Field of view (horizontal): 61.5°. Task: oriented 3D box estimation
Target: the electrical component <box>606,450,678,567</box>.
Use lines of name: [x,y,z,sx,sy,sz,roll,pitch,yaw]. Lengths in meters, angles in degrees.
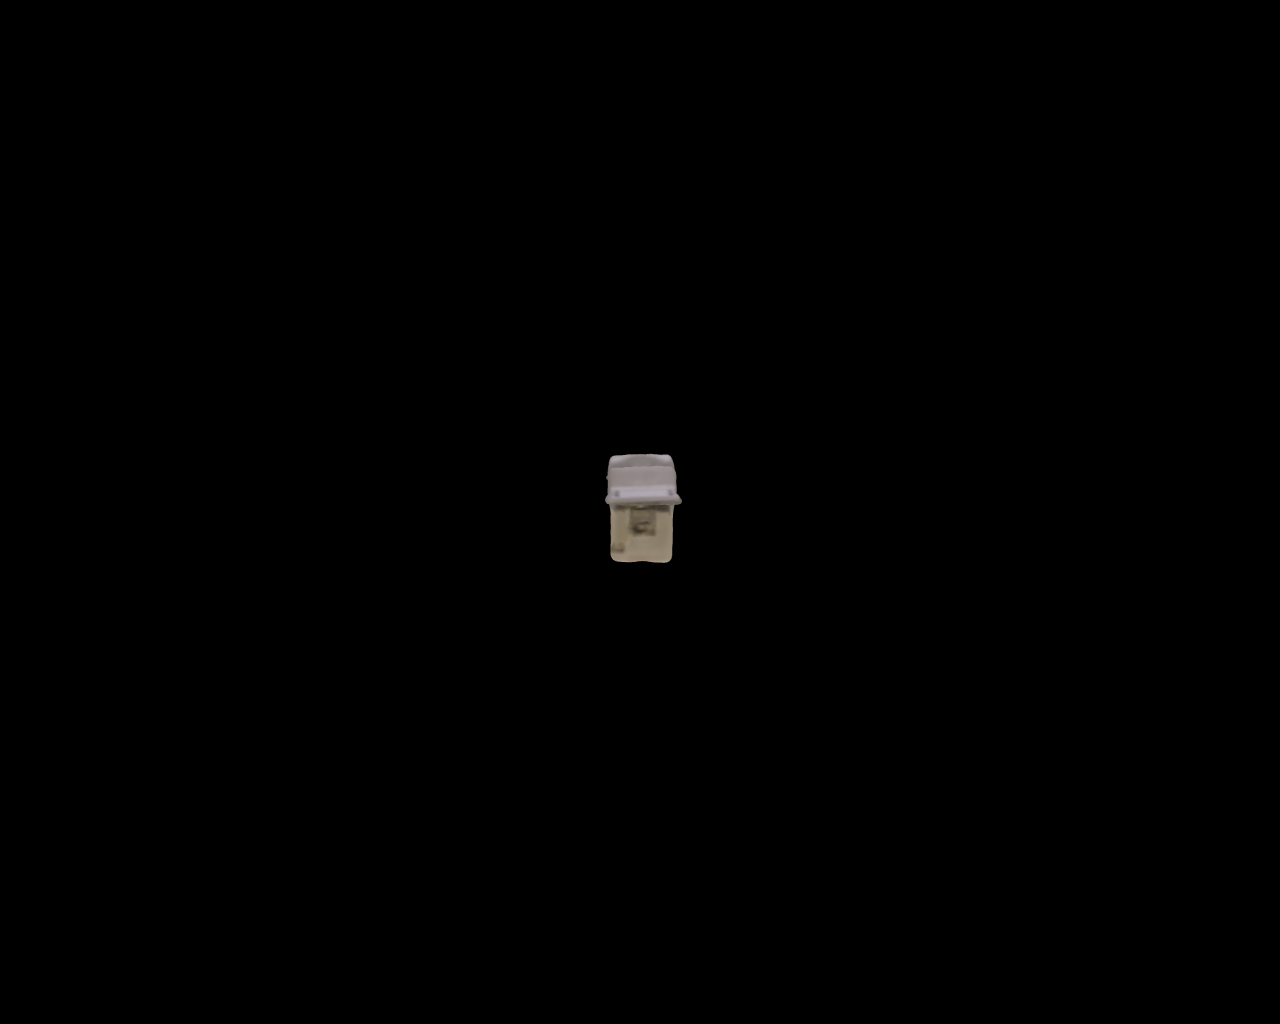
electrical component: [0.001,-0.003,0.650,0.042,0.063,0.081,0,13,0]
